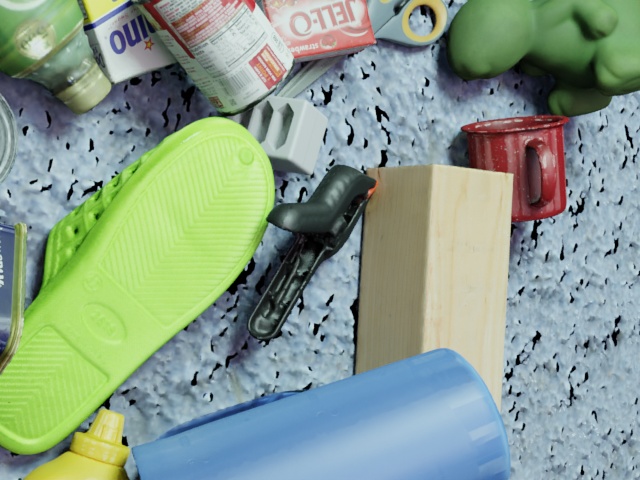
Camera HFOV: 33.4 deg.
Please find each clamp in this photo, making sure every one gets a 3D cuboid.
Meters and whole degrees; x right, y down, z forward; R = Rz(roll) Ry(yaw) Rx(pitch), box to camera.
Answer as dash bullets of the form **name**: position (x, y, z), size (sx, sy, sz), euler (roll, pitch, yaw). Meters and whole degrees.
- **clamp**: position (-0.005, 0.001, 0.820), size (0.171, 0.039, 0.120), euler (-38, 155, -55)

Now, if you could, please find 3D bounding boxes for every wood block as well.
- **wood block**: position (0.093, 0.046, 0.878), size (0.090, 0.091, 0.206), euler (4, 89, -34)

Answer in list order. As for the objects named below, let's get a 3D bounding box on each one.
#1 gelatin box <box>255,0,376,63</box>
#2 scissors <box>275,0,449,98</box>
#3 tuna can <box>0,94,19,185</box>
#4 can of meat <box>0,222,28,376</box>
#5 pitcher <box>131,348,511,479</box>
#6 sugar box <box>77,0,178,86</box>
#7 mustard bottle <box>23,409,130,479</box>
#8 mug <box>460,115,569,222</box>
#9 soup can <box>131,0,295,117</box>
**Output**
- **gelatin box**: position (-0.006, -0.179, 0.833), size (0.089, 0.030, 0.073), euler (-14, 92, -24)
- **scissors**: position (0.043, -0.159, 0.885), size (0.096, 0.016, 0.201), euler (41, 71, -27)
- **tuna can**: position (-0.242, -0.066, 0.691), size (0.085, 0.034, 0.086), euler (-1, 92, -33)
- **can of meat**: position (-0.234, 0.028, 0.667), size (0.083, 0.058, 0.102), euler (15, 46, -30)
- **pitcher**: position (-0.002, 0.158, 0.739), size (0.242, 0.145, 0.149), euler (-20, 73, -13)
- **sugar box**: position (-0.142, -0.204, 0.746), size (0.093, 0.048, 0.176), euler (-27, 105, -30)
- **mustard bottle**: position (-0.173, 0.210, 0.729), size (0.096, 0.058, 0.191), euler (22, 80, -27)
- **mug**: position (0.174, -0.060, 0.917), size (0.093, 0.117, 0.081), euler (-9, 102, -13)
- **soup can**: position (-0.071, -0.144, 0.730), size (0.068, 0.069, 0.102), euler (-49, 118, -22)
